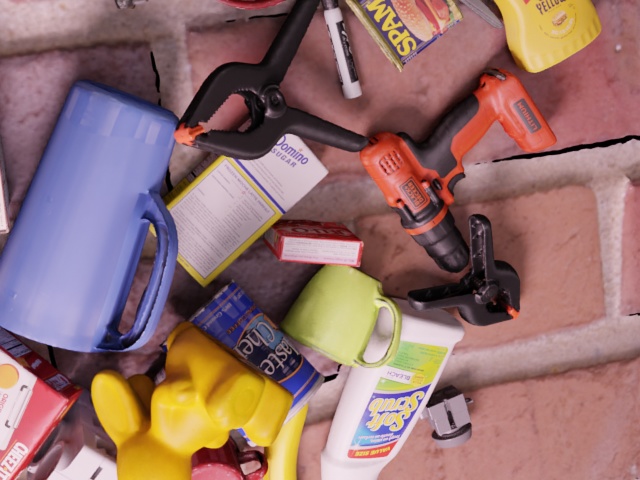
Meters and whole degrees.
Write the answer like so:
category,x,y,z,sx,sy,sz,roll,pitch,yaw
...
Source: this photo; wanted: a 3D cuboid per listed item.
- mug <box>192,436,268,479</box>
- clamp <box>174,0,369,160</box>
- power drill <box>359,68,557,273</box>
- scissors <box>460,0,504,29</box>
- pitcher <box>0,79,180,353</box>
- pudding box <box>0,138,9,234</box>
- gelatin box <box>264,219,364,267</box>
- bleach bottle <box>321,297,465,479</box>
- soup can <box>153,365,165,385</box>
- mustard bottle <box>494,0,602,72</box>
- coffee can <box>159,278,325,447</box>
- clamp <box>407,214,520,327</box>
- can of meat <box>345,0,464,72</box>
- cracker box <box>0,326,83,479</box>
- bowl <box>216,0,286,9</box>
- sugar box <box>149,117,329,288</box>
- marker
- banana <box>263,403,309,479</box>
category,x,y,z,sx,sy,sz,roll,pitch,yaw
mug,-0.112,0.255,1.147,0.117,0.081,0.093,-11,108,-12
clamp,-0.045,-0.127,1.034,0.209,0.036,0.164,-35,106,-32
power drill,0.158,-0.078,1.140,0.187,0.057,0.184,-39,115,-3
scissors,0.100,-0.270,1.093,0.096,0.016,0.201,-38,111,0
pitcher,-0.213,-0.019,1.015,0.149,0.145,0.243,18,97,-25
pudding box,-0.315,-0.069,0.996,0.039,0.090,0.113,-8,108,-14
gelatin box,-0.007,0.001,1.109,0.089,0.073,0.030,4,104,-16
bleach bottle,0.069,0.192,1.191,0.102,0.068,0.251,13,105,-25
soup can,-0.165,0.186,1.121,0.068,0.068,0.102,37,94,-21
mustard bottle,0.214,-0.277,1.099,0.096,0.058,0.191,-31,110,-6
coffee can,-0.079,0.124,1.087,0.103,0.103,0.140,-42,92,-1
clamp,0.175,0.040,1.154,0.171,0.039,0.120,21,112,-49
can of meat,0.082,-0.234,1.065,0.084,0.057,0.102,-38,119,6
cracker box,-0.362,0.146,1.019,0.213,0.072,0.164,37,94,0
bowl,-0.073,-0.302,1.010,0.161,0.055,0.162,-6,107,-21
sugar box,-0.087,-0.046,1.090,0.176,0.048,0.093,-43,111,-4
marker,0.020,-0.204,1.087,0.020,0.020,0.121,-19,109,-10
banana,-0.034,0.254,1.196,0.069,0.037,0.198,-22,116,-38
